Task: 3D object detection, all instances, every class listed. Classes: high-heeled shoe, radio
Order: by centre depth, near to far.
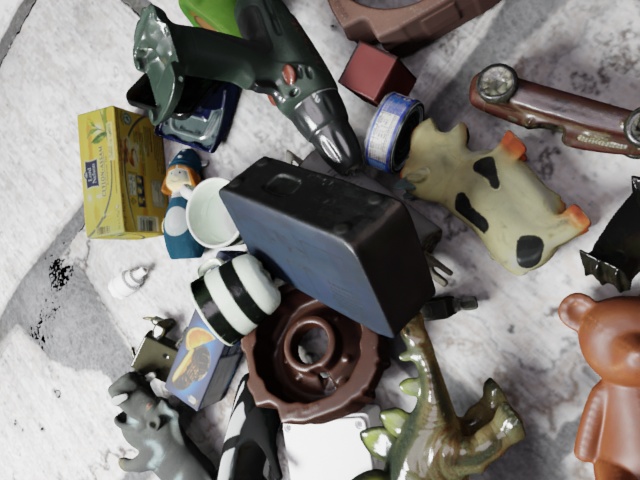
[{"bbox_3d":[-0.001,-0.002,0.556,0.230,0.130,0.073,22,56,44],"label":"radio"},{"bbox_3d":[-0.108,0.293,0.685,0.248,0.086,0.145,-61,39,26],"label":"high-heeled shoe"}]

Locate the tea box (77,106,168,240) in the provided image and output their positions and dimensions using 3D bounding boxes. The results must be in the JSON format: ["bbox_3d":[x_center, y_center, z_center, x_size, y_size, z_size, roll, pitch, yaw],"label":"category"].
[{"bbox_3d":[-0.269,-0.087,0.741,0.068,0.098,0.169,-9,83,23],"label":"tea box"}]

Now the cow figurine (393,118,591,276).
[{"bbox_3d":[0.165,-0.049,0.560,0.127,0.085,0.195,-40,75,11],"label":"cow figurine"}]

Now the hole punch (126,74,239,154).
[{"bbox_3d":[-0.173,-0.187,0.717,0.142,0.092,0.116,20,66,25],"label":"hole punch"}]

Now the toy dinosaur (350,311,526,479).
[{"bbox_3d":[0.126,0.303,0.531,0.199,0.105,0.471,-14,88,9],"label":"toy dinosaur"}]

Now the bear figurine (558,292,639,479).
[{"bbox_3d":[0.289,0.142,0.477,0.120,0.132,0.195,-6,92,15],"label":"bear figurine"}]

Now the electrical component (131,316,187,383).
[{"bbox_3d":[-0.225,0.153,0.747,0.078,0.045,0.102,20,101,-6],"label":"electrical component"}]

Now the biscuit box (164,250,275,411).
[{"bbox_3d":[-0.129,0.113,0.694,0.063,0.059,0.202,26,99,22],"label":"biscuit box"}]

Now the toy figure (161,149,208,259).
[{"bbox_3d":[-0.181,-0.051,0.725,0.064,0.058,0.154,-2,85,-15],"label":"toy figure"}]

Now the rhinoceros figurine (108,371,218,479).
[{"bbox_3d":[-0.209,0.259,0.697,0.190,0.073,0.112,51,126,7],"label":"rhinoceros figurine"}]

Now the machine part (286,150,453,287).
[{"bbox_3d":[0.049,-0.031,0.610,0.243,0.079,0.079,40,104,19],"label":"machine part"}]

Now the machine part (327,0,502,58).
[{"bbox_3d":[0.099,-0.323,0.591,0.201,0.087,0.201,-25,81,22],"label":"machine part"}]

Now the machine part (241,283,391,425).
[{"bbox_3d":[-0.005,0.122,0.616,0.179,0.056,0.179,-11,62,23],"label":"machine part"}]

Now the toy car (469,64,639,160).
[{"bbox_3d":[0.242,-0.119,0.522,0.202,0.089,0.053,25,99,21],"label":"toy car"}]

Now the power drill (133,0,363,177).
[{"bbox_3d":[-0.070,-0.161,0.547,0.086,0.207,0.232,-43,65,54],"label":"power drill"}]

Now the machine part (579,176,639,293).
[{"bbox_3d":[0.306,-0.013,0.500,0.139,0.039,0.084,-43,64,-2],"label":"machine part"}]

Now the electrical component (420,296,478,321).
[{"bbox_3d":[0.122,0.075,0.583,0.094,0.063,0.021,-10,85,22],"label":"electrical component"}]

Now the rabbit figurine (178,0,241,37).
[{"bbox_3d":[-0.099,-0.334,0.658,0.121,0.159,0.170,32,86,31],"label":"rabbit figurine"}]
